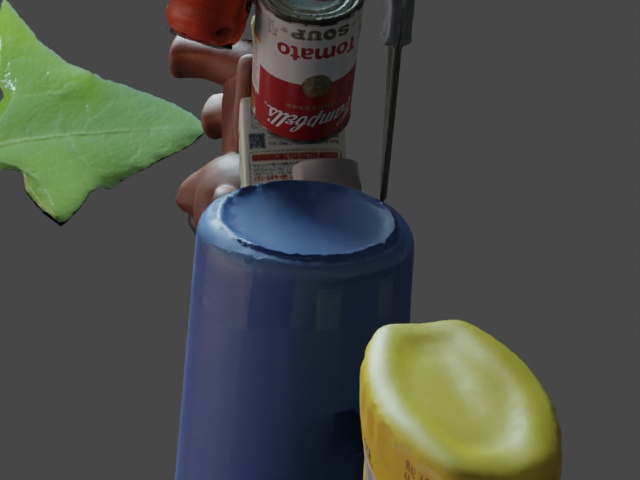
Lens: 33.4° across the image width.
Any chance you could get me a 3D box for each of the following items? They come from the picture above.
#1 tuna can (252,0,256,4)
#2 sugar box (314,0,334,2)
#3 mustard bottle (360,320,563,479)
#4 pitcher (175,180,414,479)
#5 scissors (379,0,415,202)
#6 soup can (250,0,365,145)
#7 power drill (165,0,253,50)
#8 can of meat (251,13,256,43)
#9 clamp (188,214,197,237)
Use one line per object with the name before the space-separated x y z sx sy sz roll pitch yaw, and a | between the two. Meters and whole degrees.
tuna can | -0.050 -0.227 0.920 0.086 0.086 0.034 -158 65 -83
sugar box | 0.014 -0.223 0.552 0.176 0.048 0.093 90 174 -46
mustard bottle | 0.041 0.131 0.371 0.096 0.058 0.192 -117 25 -63
pitcher | -0.008 0.101 0.567 0.145 0.149 0.243 -70 -14 -63
scissors | 0.036 -0.123 0.521 0.202 0.016 0.096 95 171 -46
soup can | -0.009 -0.120 0.678 0.102 0.068 0.068 97 169 -50
power drill | -0.060 -0.211 0.715 0.188 0.057 0.184 -177 105 -84
can of meat | -0.018 -0.151 0.794 0.084 0.057 0.102 112 155 -69
clamp | -0.041 0.066 0.882 0.164 0.036 0.210 42 -161 -37
